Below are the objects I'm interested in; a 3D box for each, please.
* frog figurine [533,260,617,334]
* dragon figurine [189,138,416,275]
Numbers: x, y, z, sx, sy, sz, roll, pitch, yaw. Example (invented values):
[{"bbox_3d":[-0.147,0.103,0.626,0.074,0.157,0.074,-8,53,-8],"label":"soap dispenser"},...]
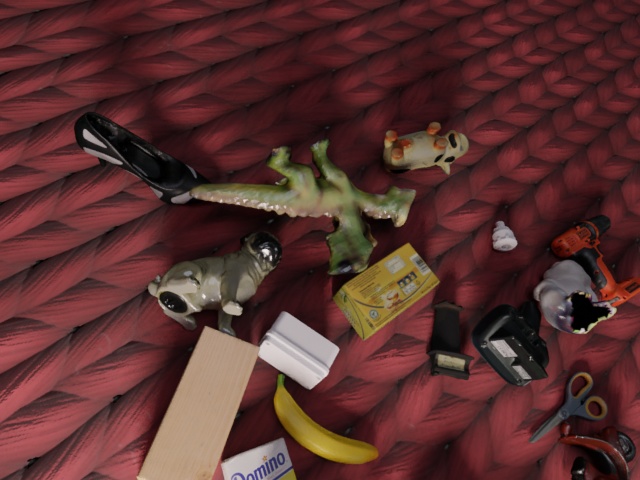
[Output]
[{"bbox_3d":[0.495,0.108,1.043,0.137,0.120,0.162,5,25,-8],"label":"frog figurine"},{"bbox_3d":[0.003,-0.046,0.910,0.414,0.246,0.119,-20,-27,-32],"label":"dragon figurine"}]
